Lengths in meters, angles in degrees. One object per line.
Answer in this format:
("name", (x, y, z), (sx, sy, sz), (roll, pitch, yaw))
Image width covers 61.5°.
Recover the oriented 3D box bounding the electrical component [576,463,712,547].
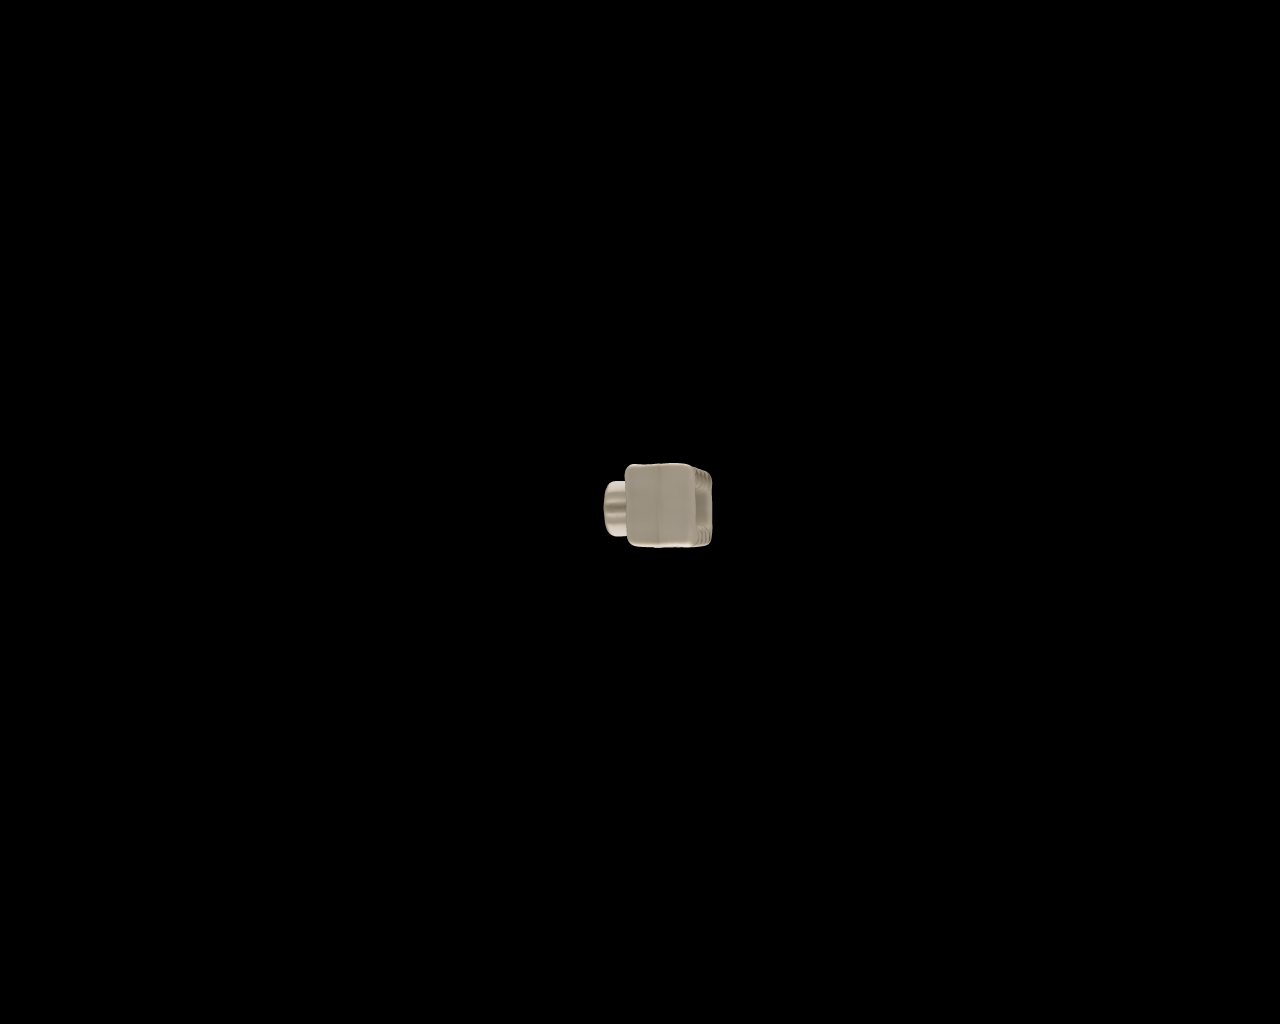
("electrical component", (0.001, -0.003, 0.650), (0.076, 0.047, 0.083), (0, -2, 11))
